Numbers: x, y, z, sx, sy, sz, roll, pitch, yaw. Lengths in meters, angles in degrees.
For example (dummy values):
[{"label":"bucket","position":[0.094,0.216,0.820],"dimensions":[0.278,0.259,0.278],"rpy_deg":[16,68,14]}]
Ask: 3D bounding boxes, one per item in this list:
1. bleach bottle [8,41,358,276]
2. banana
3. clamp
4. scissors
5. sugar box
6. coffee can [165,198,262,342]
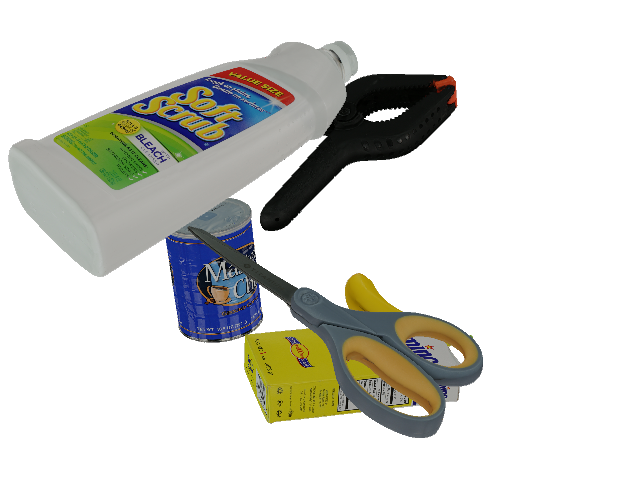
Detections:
[{"label":"bleach bottle","position":[-0.078,-0.077,0.730],"dimensions":[0.250,0.068,0.103],"rpy_deg":[-35,60,-29]},{"label":"banana","position":[0.074,0.081,1.149],"dimensions":[0.069,0.037,0.198],"rpy_deg":[4,18,-38]},{"label":"clamp","position":[0.020,-0.087,0.901],"dimensions":[0.210,0.164,0.036],"rpy_deg":[-14,-42,-3]},{"label":"scissors","position":[0.013,0.037,0.617],"dimensions":[0.096,0.016,0.202],"rpy_deg":[-15,43,-33]},{"label":"sugar box","position":[0.027,0.112,0.951],"dimensions":[0.176,0.048,0.093],"rpy_deg":[-7,27,-14]},{"label":"coffee can","position":[-0.125,0.033,1.247],"dimensions":[0.103,0.140,0.103],"rpy_deg":[-4,25,2]}]
